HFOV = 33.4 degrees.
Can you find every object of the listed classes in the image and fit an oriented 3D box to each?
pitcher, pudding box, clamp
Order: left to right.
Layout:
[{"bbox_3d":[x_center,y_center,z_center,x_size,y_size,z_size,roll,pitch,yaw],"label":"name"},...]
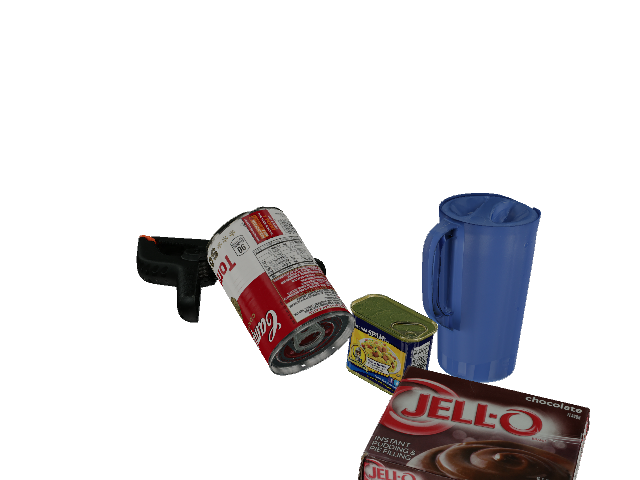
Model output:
[{"bbox_3d":[-0.123,0.030,1.042,0.210,0.036,0.164,13,22,40],"label":"clamp"},{"bbox_3d":[0.088,0.119,0.601,0.114,0.039,0.090,13,31,16],"label":"pudding box"},{"bbox_3d":[0.211,0.067,1.440,0.149,0.243,0.145,4,21,7],"label":"pitcher"}]

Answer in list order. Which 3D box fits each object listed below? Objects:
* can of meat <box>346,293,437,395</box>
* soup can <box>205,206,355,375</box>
[{"bbox_3d":[0.079,0.121,1.220,0.102,0.084,0.057,26,33,36],"label":"can of meat"},{"bbox_3d":[-0.029,0.034,0.753,0.068,0.102,0.068,-26,-27,-15],"label":"soup can"}]
